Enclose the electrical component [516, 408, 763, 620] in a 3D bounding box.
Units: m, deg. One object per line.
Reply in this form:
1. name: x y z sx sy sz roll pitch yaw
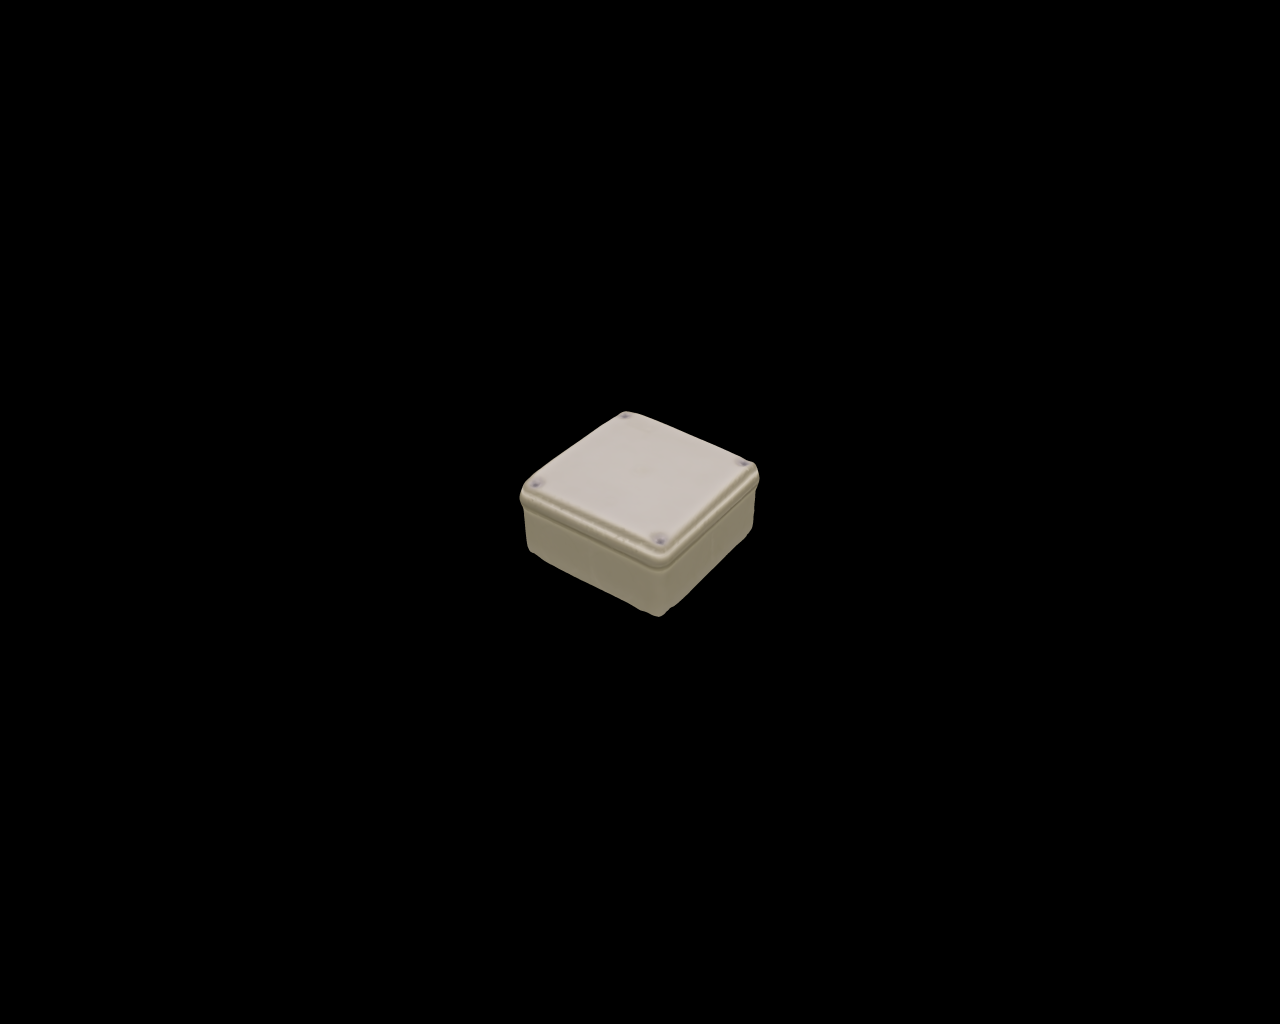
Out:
1. electrical component: 0.001 -0.003 0.650 0.109 0.056 0.109 25 45 28
